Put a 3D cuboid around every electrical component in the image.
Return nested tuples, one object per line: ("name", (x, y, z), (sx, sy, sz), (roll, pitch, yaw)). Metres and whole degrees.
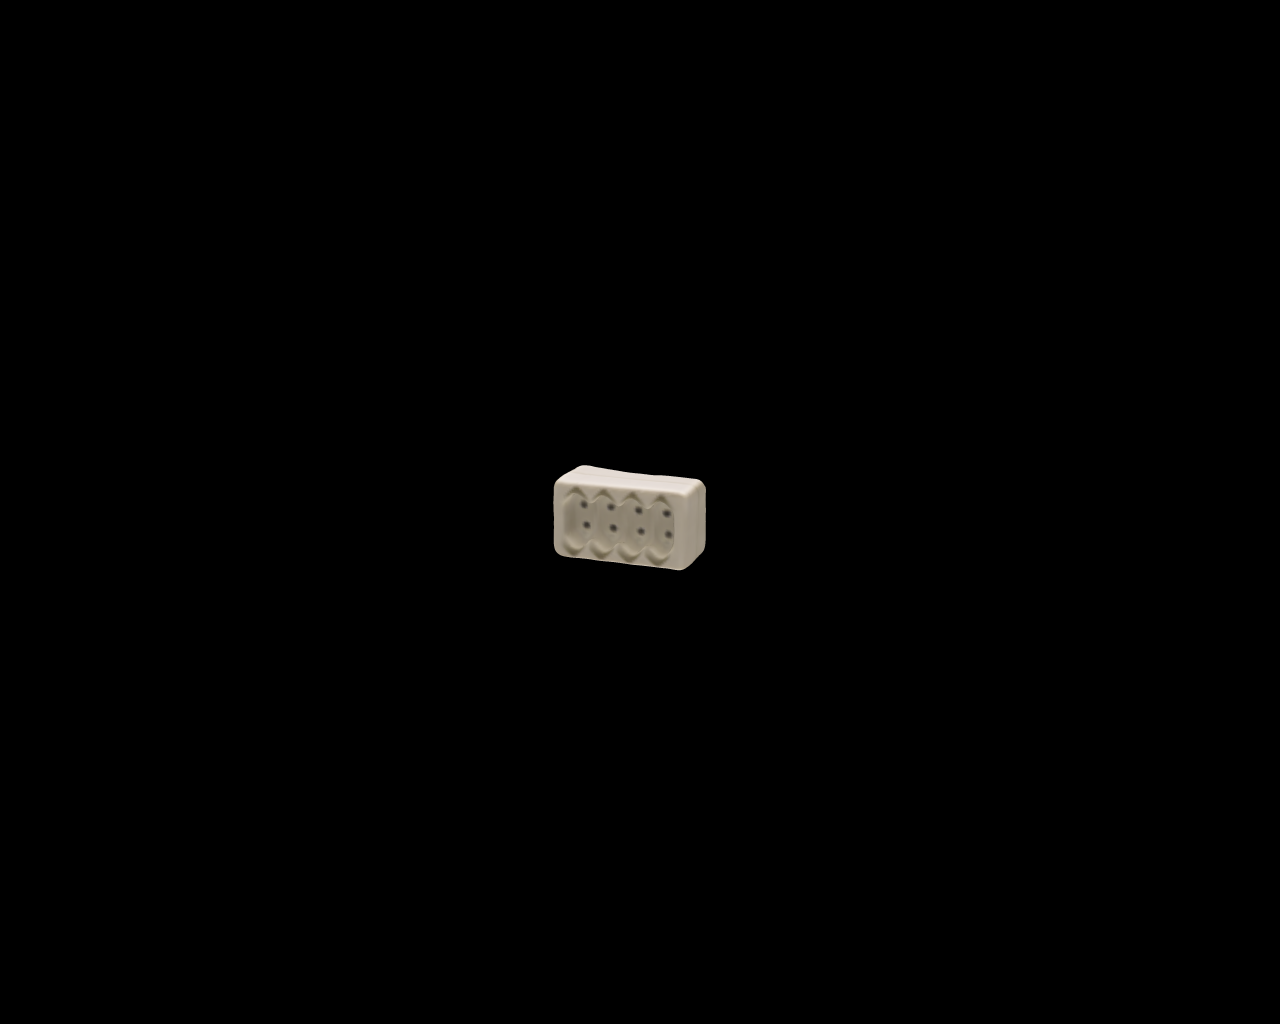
("electrical component", (0.001, -0.003, 0.650), (0.083, 0.047, 0.076), (7, 20, 20))
